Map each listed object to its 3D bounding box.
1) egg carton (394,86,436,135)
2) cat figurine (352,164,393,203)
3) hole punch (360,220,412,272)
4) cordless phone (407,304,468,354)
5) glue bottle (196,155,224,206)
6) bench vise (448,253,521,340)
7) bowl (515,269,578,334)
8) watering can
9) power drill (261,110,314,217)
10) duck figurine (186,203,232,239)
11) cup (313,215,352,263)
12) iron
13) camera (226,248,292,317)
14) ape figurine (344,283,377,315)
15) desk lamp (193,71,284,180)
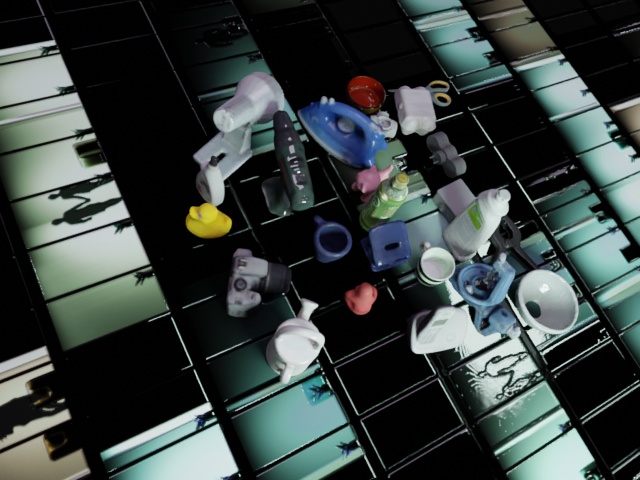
[{"bbox_3d":[0.265,-0.367,1.615,0.107,0.069,0.150,-2,66,-16],"label":"egg carton"},{"bbox_3d":[0.135,-0.153,1.451,0.128,0.117,0.067,-30,76,-25],"label":"cat figurine"},{"bbox_3d":[0.168,0.014,1.397,0.109,0.091,0.101,-15,70,-21],"label":"hole punch"},{"bbox_3d":[0.284,0.188,1.294,0.148,0.185,0.094,-9,68,-19],"label":"cordless phone"},{"bbox_3d":[-0.249,-0.145,1.310,0.037,0.173,0.078,-37,79,-26],"label":"glue bottle"},{"bbox_3d":[0.416,0.122,1.341,0.207,0.219,0.122,41,62,6],"label":"bench vise"},{"bbox_3d":[0.557,0.163,1.443,0.168,0.074,0.167,6,64,-12],"label":"bowl"},{"bbox_3d":[-0.049,0.206,1.188,0.101,0.194,0.173,0,66,-15],"label":"watering can"},{"bbox_3d":[-0.080,-0.156,1.342,0.076,0.208,0.229,-13,69,-20],"label":"power drill"},{"bbox_3d":[-0.254,-0.052,1.315,0.105,0.086,0.077,10,63,-11],"label":"duck figurine"},{"bbox_3d":[0.012,0.005,1.356,0.092,0.095,0.117,-30,76,-25],"label":"cup"},{"bbox_3d":[0.062,-0.302,1.488,0.258,0.141,0.119,32,61,1],"label":"iron"},{"bbox_3d":[-0.134,0.093,1.271,0.137,0.100,0.143,8,64,-11],"label":"camera"},{"bbox_3d":[0.099,0.128,1.324,0.078,0.092,0.076,10,63,-10],"label":"ape figurine"},{"bbox_3d":[-0.192,-0.275,1.364,0.118,0.213,0.203,38,62,5],"label":"desk lamp"}]
